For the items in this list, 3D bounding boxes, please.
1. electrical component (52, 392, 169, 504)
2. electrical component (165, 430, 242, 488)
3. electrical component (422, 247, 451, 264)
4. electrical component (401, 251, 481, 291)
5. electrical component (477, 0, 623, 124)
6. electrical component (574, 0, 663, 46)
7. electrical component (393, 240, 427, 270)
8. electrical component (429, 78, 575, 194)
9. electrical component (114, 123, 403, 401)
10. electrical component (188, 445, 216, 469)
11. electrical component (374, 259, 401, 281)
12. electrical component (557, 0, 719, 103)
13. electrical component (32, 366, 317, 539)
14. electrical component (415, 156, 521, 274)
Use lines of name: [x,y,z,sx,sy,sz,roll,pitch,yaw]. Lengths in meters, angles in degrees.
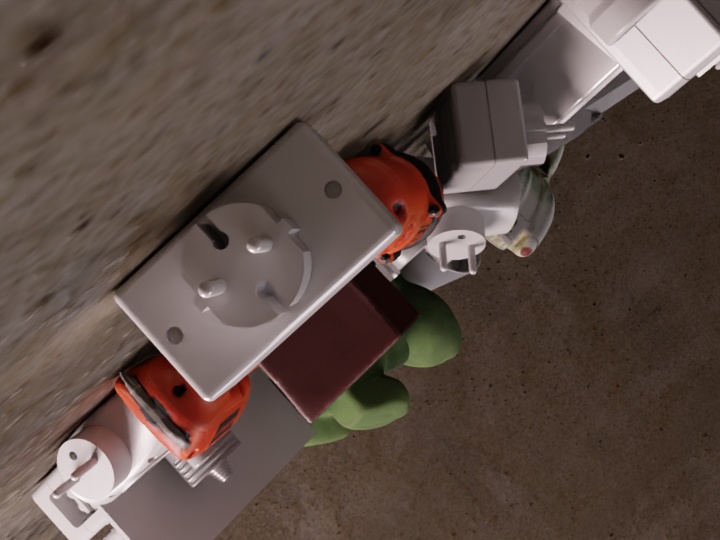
electrical component: [-0.141,0.102,0.598,0.077,0.044,0.079,-43,178,29]
electrical component: [-0.114,0.106,0.707,0.043,0.081,0.043,-42,179,-1]
electrical component: [0.055,-0.043,0.883,0.044,0.077,0.079,-42,179,-4]
electrical component: [0.057,-0.029,0.960,0.064,0.099,0.099,-35,-176,43]
electrical component: [0.141,-0.142,0.654,0.109,0.056,0.109,-41,178,-36]
electrical component: [0.100,-0.120,0.431,0.040,0.046,0.040,-42,179,-1]
electrical component: [0.023,-0.033,0.735,0.066,0.055,0.048,-43,178,23]
electrical component: [0.086,-0.077,0.624,0.076,0.047,0.083,-6,174,-5]
electrical component: [-0.033,-0.002,0.337,0.083,0.047,0.076,-42,178,5]
electrical component: [-0.115,0.093,0.658,0.048,0.062,0.048,-42,179,-1]
electrical component: [0.000,0.000,0.690,0.047,0.076,0.066,-43,178,41]
electrical component: [0.154,-0.131,0.545,0.062,0.096,0.061,-41,178,-44]
electrical component: [-0.129,0.138,0.770,0.060,0.105,0.186,-43,178,38]
electrical component: [0.060,-0.033,0.681,0.044,0.077,0.079,115,-24,-58]
